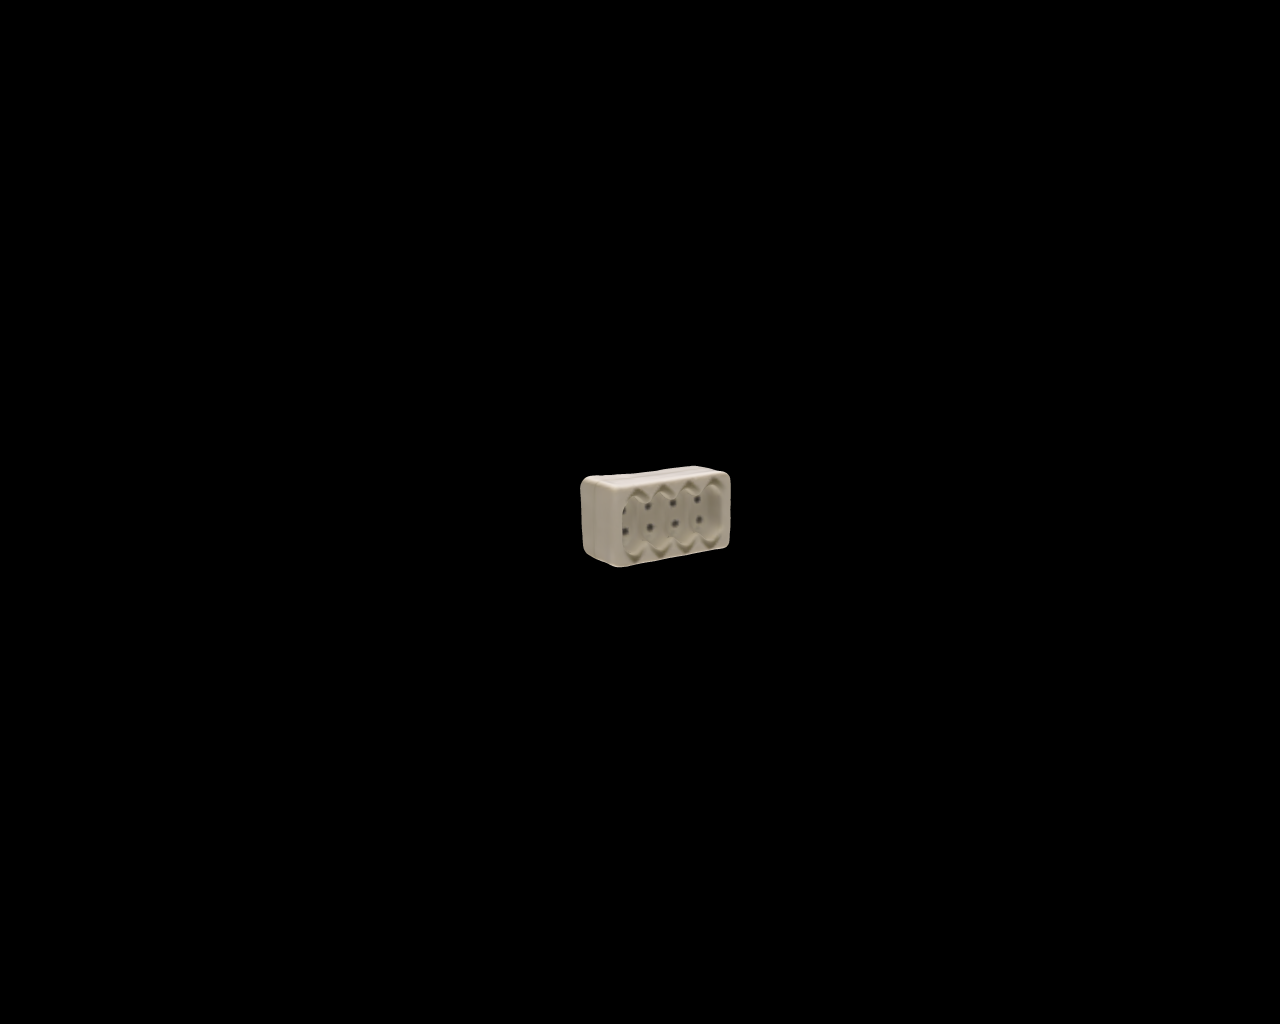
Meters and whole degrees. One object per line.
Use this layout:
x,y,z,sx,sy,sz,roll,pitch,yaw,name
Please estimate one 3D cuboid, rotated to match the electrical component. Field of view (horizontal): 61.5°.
0.001,-0.003,0.650,0.083,0.047,0.076,-8,15,-30,electrical component
